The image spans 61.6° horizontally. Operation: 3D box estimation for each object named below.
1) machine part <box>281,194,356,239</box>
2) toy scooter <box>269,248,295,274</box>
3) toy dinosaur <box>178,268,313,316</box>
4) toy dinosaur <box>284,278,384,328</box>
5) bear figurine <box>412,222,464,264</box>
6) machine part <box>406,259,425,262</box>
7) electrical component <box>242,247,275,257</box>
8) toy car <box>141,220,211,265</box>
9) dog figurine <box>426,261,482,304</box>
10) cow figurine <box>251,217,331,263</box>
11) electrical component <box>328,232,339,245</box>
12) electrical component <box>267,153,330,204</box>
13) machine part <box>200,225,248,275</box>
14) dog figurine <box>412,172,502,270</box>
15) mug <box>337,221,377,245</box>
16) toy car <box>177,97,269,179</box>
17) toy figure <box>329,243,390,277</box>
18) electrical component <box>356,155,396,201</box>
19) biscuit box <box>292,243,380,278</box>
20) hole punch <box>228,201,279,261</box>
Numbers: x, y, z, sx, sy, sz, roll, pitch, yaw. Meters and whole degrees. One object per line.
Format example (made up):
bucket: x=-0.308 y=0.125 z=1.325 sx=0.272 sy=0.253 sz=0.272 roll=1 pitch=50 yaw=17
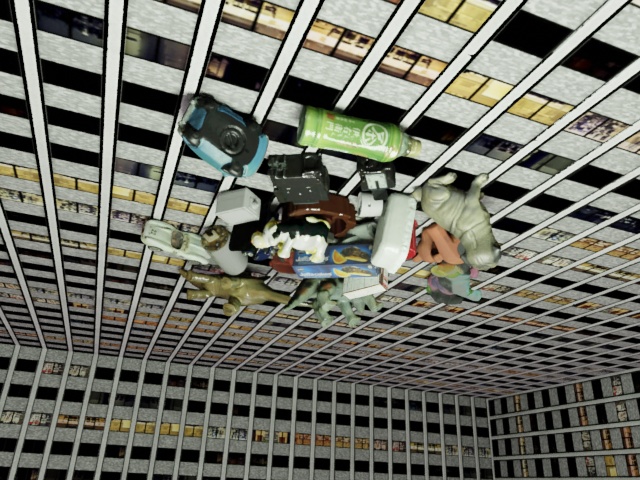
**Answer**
machine part: x=-0.005 y=-0.055 z=1.250 sx=0.179 sy=0.056 sz=0.179 roll=2 pitch=156 yaw=1
toy scooter: x=-0.075 y=0.049 z=1.461 sx=0.135 sy=0.075 sz=0.183 roll=1 pitch=159 yaw=0
toy dinosaur: x=-0.220 y=0.143 z=1.551 sx=0.472 sy=0.105 sz=0.198 roll=15 pitch=-167 yaw=28
toy dinosaur: x=0.032 y=0.128 z=1.443 sx=0.404 sy=0.192 sz=0.131 roll=18 pitch=122 yaw=-46
bear figurine: x=0.289 y=-0.005 z=1.295 sx=0.120 sy=0.131 sz=0.196 roll=-28 pitch=-167 yaw=-13
machine part: x=0.225 y=0.046 z=1.469 sx=0.139 sy=0.039 sz=0.084 roll=-11 pitch=144 yaw=31
electrical component: x=-0.163 y=0.013 z=1.423 sx=0.102 sy=0.045 sz=0.078 roll=-7 pitch=155 yaw=19
toy car: x=-0.368 y=0.007 z=1.395 sx=0.201 sy=0.073 sz=0.056 roll=24 pitch=148 yaw=-38
dog figurine: x=0.343 y=0.092 z=1.481 sx=0.192 sy=0.108 sz=0.219 roll=-15 pitch=146 yaw=39
cow figurine: x=-0.064 y=-0.012 z=1.184 sx=0.167 sy=0.068 sz=0.098 roll=10 pitch=113 yaw=-17
electrical component: x=-0.003 y=-0.004 z=1.272 sx=0.094 sy=0.021 sz=0.063 roll=20 pitch=151 yaw=-39
electrical component: x=-0.039 y=-0.121 z=1.111 sx=0.115 sy=0.058 sz=0.134 roll=-1 pitch=154 yaw=12
machine part: x=-0.252 y=0.030 z=1.432 sx=0.079 sy=0.079 sz=0.243 roll=-3 pitch=154 yaw=11
dog figurine: x=0.282 y=-0.031 z=1.116 sx=0.172 sy=0.190 sz=0.121 roll=-5 pitch=154 yaw=18
mug: x=0.091 y=-0.004 z=1.314 sx=0.109 sy=0.081 sz=0.107 roll=-8 pitch=163 yaw=-44
toy car: x=-0.182 y=-0.176 z=0.958 sx=0.161 sy=0.109 sz=0.103 roll=28 pitch=164 yaw=-27
toy figure: x=0.100 y=0.053 z=1.427 sx=0.180 sy=0.089 sz=0.082 roll=14 pitch=140 yaw=-23
electrical component: x=0.118 y=-0.128 z=1.089 sx=0.075 sy=0.048 sz=0.119 roll=-5 pitch=154 yaw=16
biscuit box: x=0.038 y=0.051 z=1.275 sx=0.203 sy=0.063 sz=0.059 roll=-3 pitch=144 yaw=18
hole punch: x=-0.141 y=-0.012 z=1.276 sx=0.116 sy=0.142 sz=0.092 roll=-2 pitch=157 yaw=43
